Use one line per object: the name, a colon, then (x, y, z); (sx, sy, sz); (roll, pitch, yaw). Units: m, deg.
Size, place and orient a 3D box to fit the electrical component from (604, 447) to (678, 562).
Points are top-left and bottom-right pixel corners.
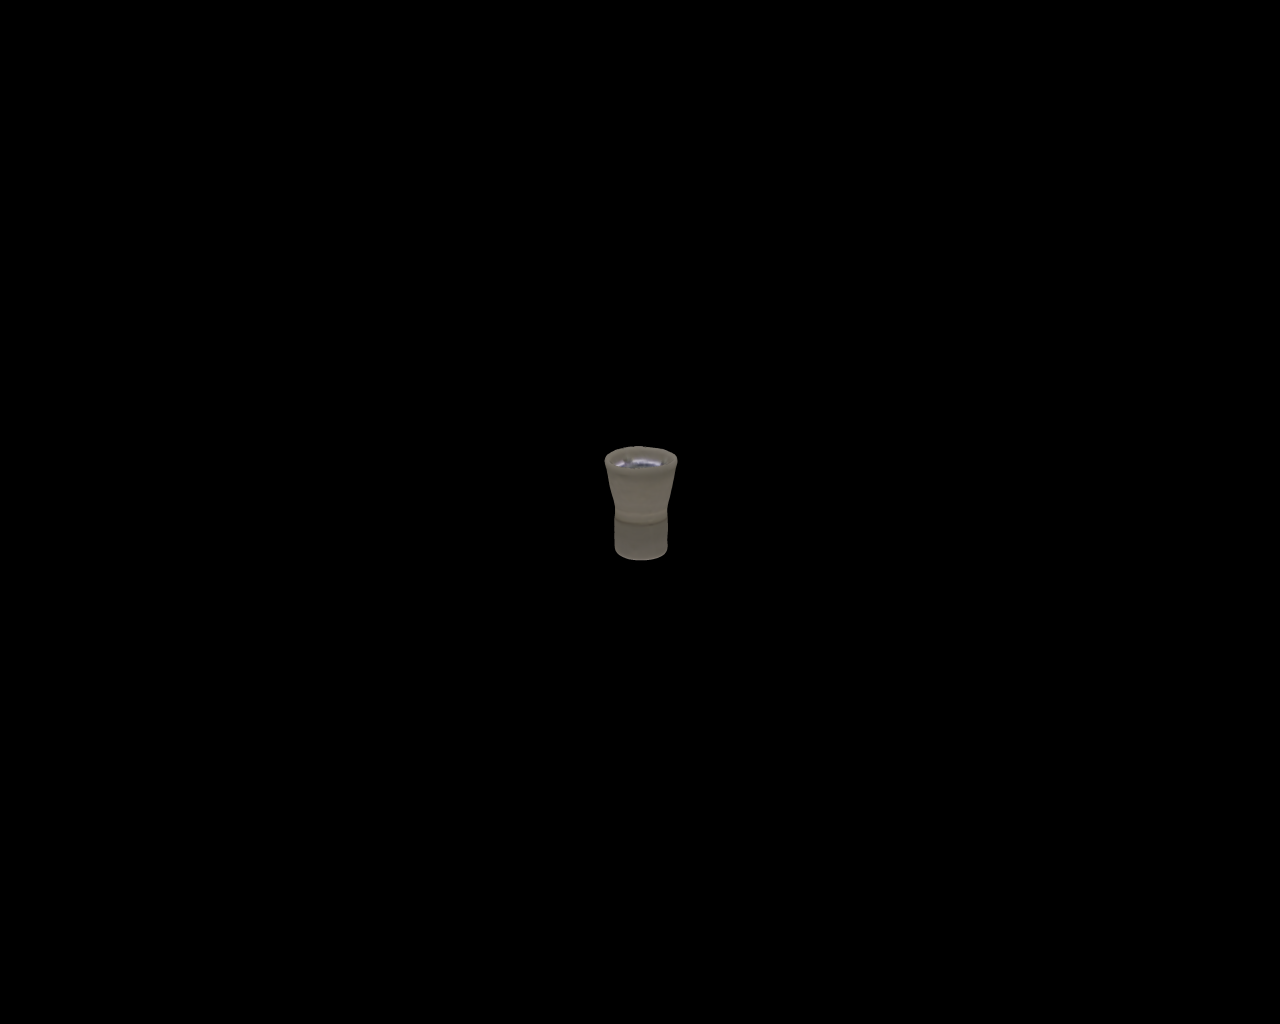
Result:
electrical component: (0.001, -0.003, 0.650); (0.044, 0.065, 0.044); (0, 19, 0)
